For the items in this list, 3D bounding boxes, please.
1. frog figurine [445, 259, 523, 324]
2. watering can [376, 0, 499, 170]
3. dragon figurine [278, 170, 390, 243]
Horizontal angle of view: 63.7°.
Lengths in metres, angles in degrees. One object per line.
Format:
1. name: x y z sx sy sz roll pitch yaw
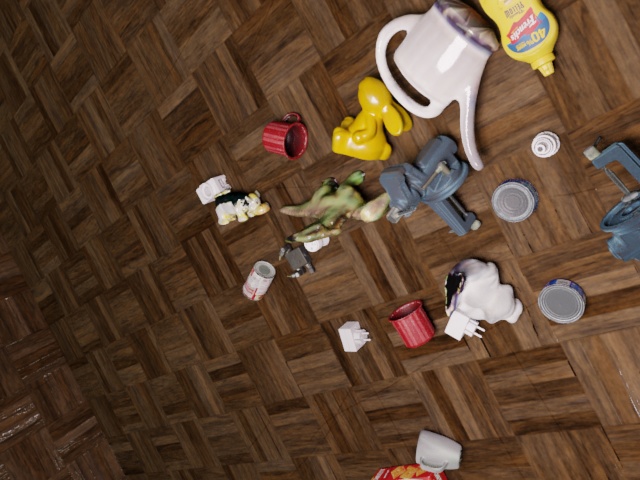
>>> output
1. frog figurine: 0.357 0.112 1.114 0.159 0.124 0.135 8 108 -6
2. watering can: 0.256 -0.321 1.004 0.350 0.105 0.220 50 127 12
3. dragon figurine: 0.004 -0.060 1.201 0.407 0.246 0.121 -12 105 36
